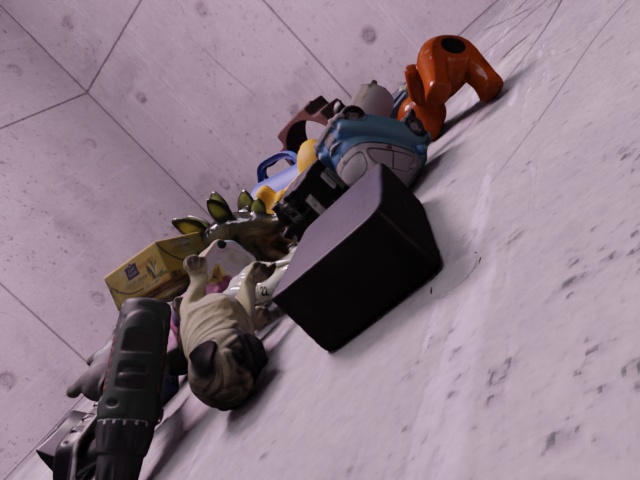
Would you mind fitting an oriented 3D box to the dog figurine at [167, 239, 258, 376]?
[{"bbox_3d":[-0.190,0.117,0.868,0.219,0.108,0.191,-39,30,51],"label":"dog figurine"}]

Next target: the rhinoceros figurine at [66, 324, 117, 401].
[{"bbox_3d":[-0.321,0.178,0.849,0.112,0.073,0.190,-53,13,31],"label":"rhinoceros figurine"}]

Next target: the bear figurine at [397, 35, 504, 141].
[{"bbox_3d":[0.178,-0.210,0.834,0.195,0.120,0.132,106,155,-53],"label":"bear figurine"}]

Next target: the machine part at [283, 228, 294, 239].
[{"bbox_3d":[0.006,-0.043,0.857,0.139,0.039,0.084,-25,-17,-33],"label":"machine part"}]

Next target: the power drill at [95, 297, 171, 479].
[{"bbox_3d":[-0.230,0.195,0.656,0.207,0.086,0.232,118,156,-69],"label":"power drill"}]

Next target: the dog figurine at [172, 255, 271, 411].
[{"bbox_3d":[-0.115,0.131,0.597,0.191,0.121,0.172,-98,8,-53],"label":"dog figurine"}]

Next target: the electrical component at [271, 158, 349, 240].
[{"bbox_3d":[0.009,-0.046,0.741,0.058,0.115,0.134,-34,14,39],"label":"electrical component"}]

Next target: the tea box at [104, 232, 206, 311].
[{"bbox_3d":[-0.277,0.054,0.918,0.170,0.068,0.098,-29,-6,34],"label":"tea box"}]

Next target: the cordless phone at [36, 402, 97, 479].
[{"bbox_3d":[-0.337,0.302,0.861,0.184,0.088,0.146,-30,11,15],"label":"cordless phone"}]

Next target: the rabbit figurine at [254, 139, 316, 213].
[{"bbox_3d":[-0.024,-0.099,0.983,0.163,0.121,0.173,23,92,42],"label":"rabbit figurine"}]

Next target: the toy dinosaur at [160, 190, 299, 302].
[{"bbox_3d":[-0.184,0.030,0.979,0.471,0.198,0.105,-38,2,25],"label":"toy dinosaur"}]

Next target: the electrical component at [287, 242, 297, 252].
[{"bbox_3d":[-0.002,-0.002,0.818,0.102,0.045,0.078,-36,13,39],"label":"electrical component"}]

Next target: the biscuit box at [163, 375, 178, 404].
[{"bbox_3d":[-0.285,0.236,0.920,0.059,0.063,0.203,-46,9,-12],"label":"biscuit box"}]

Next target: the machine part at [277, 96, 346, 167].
[{"bbox_3d":[0.014,-0.222,1.271,0.087,0.201,0.201,-46,7,-38],"label":"machine part"}]

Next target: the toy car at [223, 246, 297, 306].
[{"bbox_3d":[-0.063,0.054,0.713,0.202,0.056,0.073,-21,21,38],"label":"toy car"}]

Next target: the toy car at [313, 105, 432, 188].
[{"bbox_3d":[0.078,-0.105,0.714,0.109,0.161,0.103,-51,41,41],"label":"toy car"}]

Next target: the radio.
[{"bbox_3d":[0.036,0.005,0.528,0.131,0.073,0.230,-42,7,16],"label":"radio"}]

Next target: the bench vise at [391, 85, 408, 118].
[{"bbox_3d":[0.109,-0.212,1.070,0.240,0.129,0.224,-51,7,-1],"label":"bench vise"}]

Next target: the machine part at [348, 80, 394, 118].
[{"bbox_3d":[0.067,-0.184,0.918,0.079,0.079,0.243,-31,30,56],"label":"machine part"}]
